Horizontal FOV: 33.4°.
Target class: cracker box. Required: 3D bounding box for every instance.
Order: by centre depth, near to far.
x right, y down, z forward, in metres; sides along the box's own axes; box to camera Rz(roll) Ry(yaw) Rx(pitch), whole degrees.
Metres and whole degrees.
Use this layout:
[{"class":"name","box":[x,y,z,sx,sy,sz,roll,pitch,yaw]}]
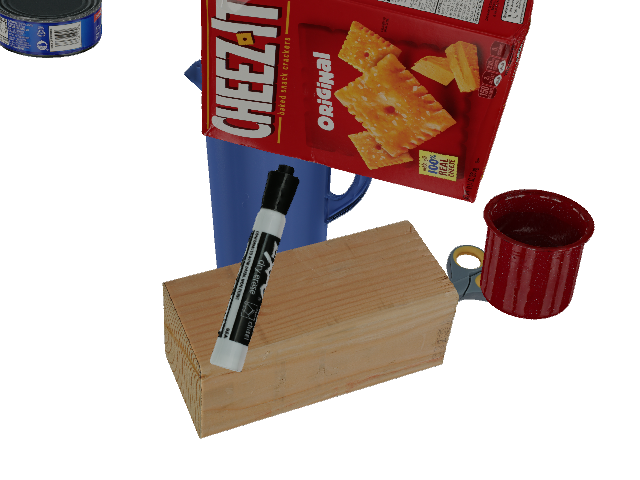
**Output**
[{"class":"cracker box","box":[0.025,-0.122,0.748,0.214,0.072,0.164,14,-37,5]}]

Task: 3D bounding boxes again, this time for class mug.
[{"class":"mug","box":[0.183,0.007,0.934,0.093,0.081,0.117,3,35,1]}]

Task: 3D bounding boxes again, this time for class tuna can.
[{"class":"tuna can","box":[-0.215,-0.176,0.839,0.086,0.034,0.086,4,35,-3]}]

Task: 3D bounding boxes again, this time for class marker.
[{"class":"marker","box":[-0.036,0.014,0.607,0.020,0.121,0.020,16,-9,3]}]

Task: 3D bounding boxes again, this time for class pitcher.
[{"class":"pitcher","box":[-0.038,-0.065,1.039,0.144,0.243,0.149,-13,22,-33]}]

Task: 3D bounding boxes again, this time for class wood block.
[{"class":"wood block","box":[-0.010,0.065,0.826,0.205,0.090,0.091,-14,48,-19]}]

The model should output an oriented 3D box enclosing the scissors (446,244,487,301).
[{"class":"scissors","box":[0.128,0.045,1.118,0.201,0.016,0.096,-8,40,-30]}]
